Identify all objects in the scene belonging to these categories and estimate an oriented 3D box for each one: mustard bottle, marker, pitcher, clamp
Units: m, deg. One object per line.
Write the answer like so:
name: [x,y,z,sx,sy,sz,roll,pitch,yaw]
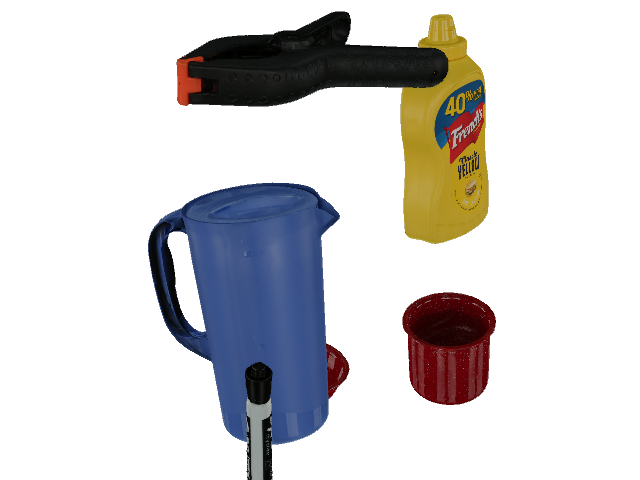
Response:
mustard bottle: [0.108,-0.100,0.930,0.058,0.192,0.096,16,32,39]
marker: [-0.043,0.133,0.746,0.020,0.121,0.020,1,35,-1]
pitcher: [-0.066,0.072,1.047,0.144,0.243,0.149,-18,22,-35]
clamp: [-0.018,-0.117,0.684,0.171,0.039,0.120,-8,23,-24]

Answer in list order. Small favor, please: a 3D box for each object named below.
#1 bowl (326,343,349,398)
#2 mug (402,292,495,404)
bowl: [-0.046,0.176,1.339,0.162,0.055,0.162,3,22,-2]
mug: [0.137,0.106,1.094,0.093,0.081,0.117,17,39,29]
